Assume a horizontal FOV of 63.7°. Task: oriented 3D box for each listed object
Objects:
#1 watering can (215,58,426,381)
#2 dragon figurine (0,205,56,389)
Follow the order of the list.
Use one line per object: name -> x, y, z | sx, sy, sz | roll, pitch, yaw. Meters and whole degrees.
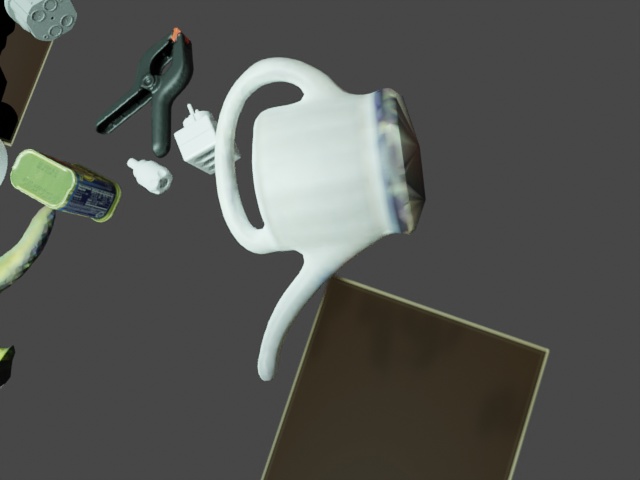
watering can -> 0.002, -0.028, 0.553 | 0.224, 0.104, 0.347 | -8, 91, 14
dragon figurine -> -0.513, 0.121, 0.653 | 0.243, 0.120, 0.417 | 11, 67, 14
